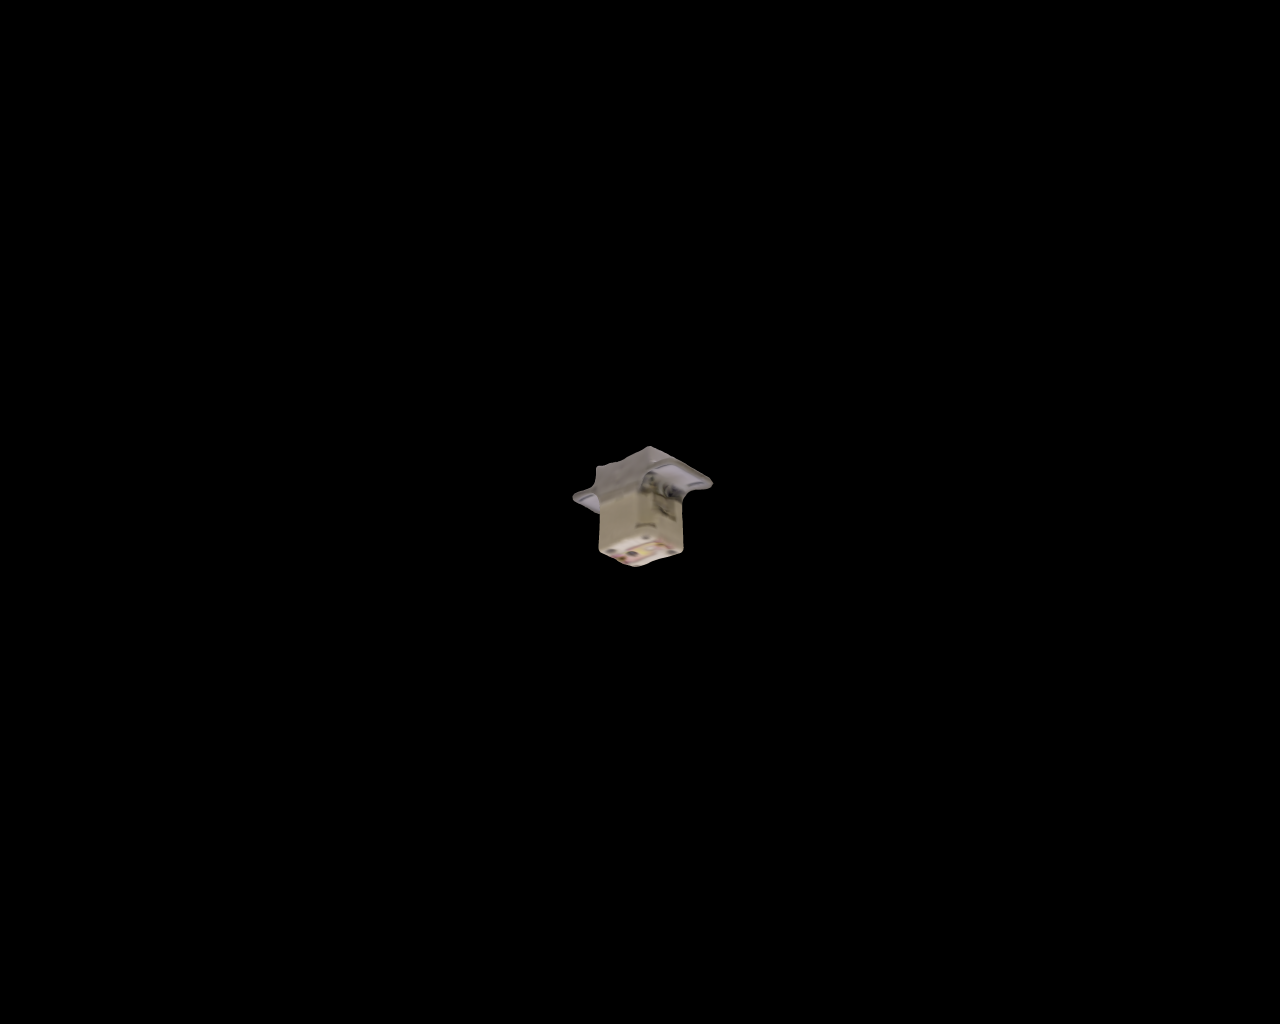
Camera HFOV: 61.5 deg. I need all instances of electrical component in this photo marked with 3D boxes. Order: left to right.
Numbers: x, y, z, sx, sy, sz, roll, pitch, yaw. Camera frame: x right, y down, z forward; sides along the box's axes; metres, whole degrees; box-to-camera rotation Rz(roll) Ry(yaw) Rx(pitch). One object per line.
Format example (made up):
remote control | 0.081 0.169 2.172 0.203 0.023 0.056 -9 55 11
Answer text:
electrical component | 0.001 -0.003 0.650 0.081 0.064 0.042 -20 -32 36
